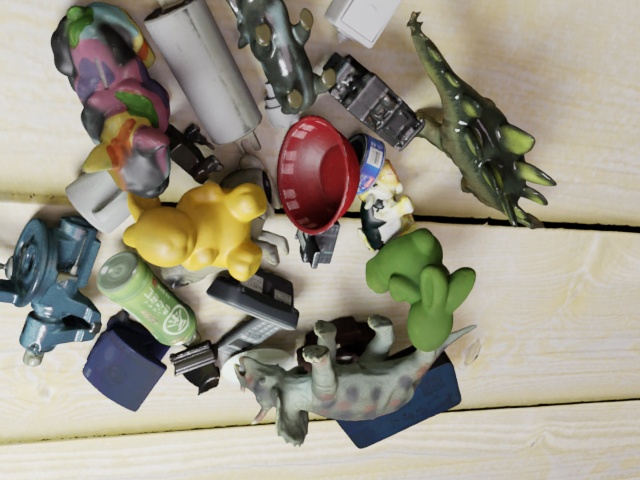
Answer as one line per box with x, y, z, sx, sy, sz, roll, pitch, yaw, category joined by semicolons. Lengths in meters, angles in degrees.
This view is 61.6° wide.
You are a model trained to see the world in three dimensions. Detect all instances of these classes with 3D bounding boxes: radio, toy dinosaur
0.140;0.285;0.990;0.230;0.073;0.131;-25;125;2;radio
0.067;0.231;0.877;0.405;0.131;0.192;1;113;-12;toy dinosaur
0.222;-0.138;0.747;0.105;0.199;0.470;-44;124;8;toy dinosaur

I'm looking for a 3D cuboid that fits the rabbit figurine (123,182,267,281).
-0.161;-0.018;0.643;0.163;0.173;0.121;18;107;15;rabbit figurine

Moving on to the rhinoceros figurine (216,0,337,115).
-0.055;-0.244;0.649;0.073;0.112;0.190;-35;114;-10;rhinoceros figurine

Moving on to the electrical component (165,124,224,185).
-0.168;-0.118;0.704;0.045;0.102;0.078;-38;134;4;electrical component

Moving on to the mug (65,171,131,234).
-0.264;-0.069;0.703;0.107;0.110;0.080;-42;115;-4;mug

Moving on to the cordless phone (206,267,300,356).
-0.138;0.128;0.882;0.146;0.089;0.184;27;129;-32;cordless phone

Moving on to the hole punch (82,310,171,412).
-0.310;0.199;0.863;0.115;0.092;0.142;27;114;-25;hole punch

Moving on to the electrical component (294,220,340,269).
-0.002;-0.002;0.810;0.048;0.119;0.074;3;117;-18;electrical component

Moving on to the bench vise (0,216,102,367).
-0.409;0.061;0.714;0.240;0.129;0.223;16;108;-44;bench vise

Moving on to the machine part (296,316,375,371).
0.042;0.223;1.002;0.179;0.056;0.179;-7;122;-11;machine part

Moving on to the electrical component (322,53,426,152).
0.063;-0.189;0.716;0.134;0.115;0.058;32;106;-32;electrical component

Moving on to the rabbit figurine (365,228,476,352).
0.166;0.079;0.817;0.121;0.170;0.159;1;153;-27;rabbit figurine

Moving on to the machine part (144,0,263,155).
-0.141;-0.208;0.666;0.079;0.079;0.242;-27;125;1;machine part

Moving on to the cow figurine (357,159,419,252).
0.093;-0.050;0.833;0.098;0.068;0.167;-23;135;7;cow figurine

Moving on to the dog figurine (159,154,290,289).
-0.155;-0.024;0.774;0.191;0.121;0.172;-8;89;9;dog figurine

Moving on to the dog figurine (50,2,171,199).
-0.223;-0.150;0.592;0.108;0.219;0.191;-20;125;-8;dog figurine

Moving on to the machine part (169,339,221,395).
-0.202;0.215;0.908;0.084;0.039;0.138;-24;145;-15;machine part
